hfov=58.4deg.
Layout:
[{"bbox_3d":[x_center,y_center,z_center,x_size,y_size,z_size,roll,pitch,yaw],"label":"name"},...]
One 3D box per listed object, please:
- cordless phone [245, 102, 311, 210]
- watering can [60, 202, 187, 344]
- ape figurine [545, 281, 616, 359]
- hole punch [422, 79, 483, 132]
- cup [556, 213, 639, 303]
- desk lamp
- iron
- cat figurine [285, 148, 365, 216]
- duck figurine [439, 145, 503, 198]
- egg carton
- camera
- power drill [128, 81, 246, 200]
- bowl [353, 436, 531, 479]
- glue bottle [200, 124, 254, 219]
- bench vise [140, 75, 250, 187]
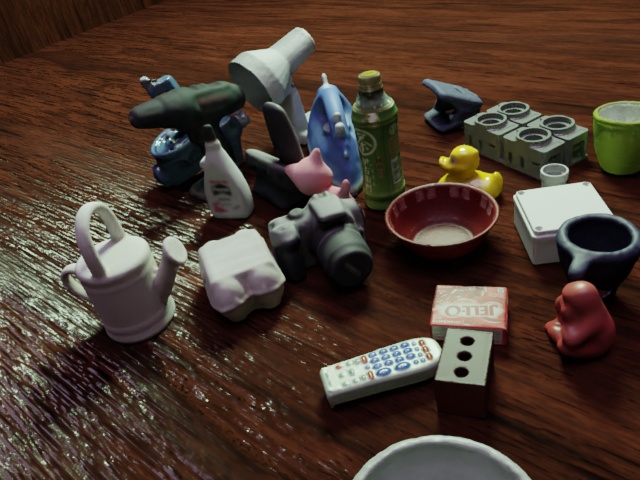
[{"bbox_3d":[-0.076,-0.161,0.991,0.094,0.185,0.147,-34,40,-28],"label":"cordless phone"},{"bbox_3d":[-0.264,0.034,0.767,0.173,0.194,0.100,-19,35,-10],"label":"watering can"},{"bbox_3d":[0.281,0.081,0.622,0.075,0.092,0.078,14,43,33],"label":"ape figurine"},{"bbox_3d":[0.261,-0.278,1.134,0.101,0.091,0.108,-17,35,-6],"label":"hole punch"},{"bbox_3d":[0.318,0.036,0.671,0.091,0.095,0.118,19,45,37],"label":"cup"},{"bbox_3d":[-0.066,-0.306,1.166,0.204,0.214,0.117,-34,40,-28],"label":"desk lamp"},{"bbox_3d":[0.033,-0.204,1.055,0.118,0.142,0.258,-13,35,-1],"label":"iron"},{"bbox_3d":[0.005,-0.088,0.922,0.067,0.118,0.127,-35,41,-29],"label":"cat figurine"},{"bbox_3d":[0.235,-0.108,0.907,0.104,0.086,0.078,7,39,25],"label":"duck figurine"},{"bbox_3d":[-0.114,0.046,0.813,0.107,0.069,0.150,-21,36,-12],"label":"egg carton"},{"bbox_3d":[0.007,0.003,0.809,0.143,0.101,0.136,-18,35,-8],"label":"camera"},{"bbox_3d":[-0.220,-0.184,1.047,0.075,0.209,0.230,18,45,36],"label":"power drill"},{"bbox_3d":[0.100,0.248,0.459,0.167,0.075,0.167,-8,35,6],"label":"bowl"},{"bbox_3d":[-0.167,-0.115,0.965,0.078,0.173,0.037,-1,37,16],"label":"glue bottle"},{"bbox_3d":[-0.251,-0.231,1.113,0.208,0.220,0.121,-34,40,-28],"label":"bench vise"}]
